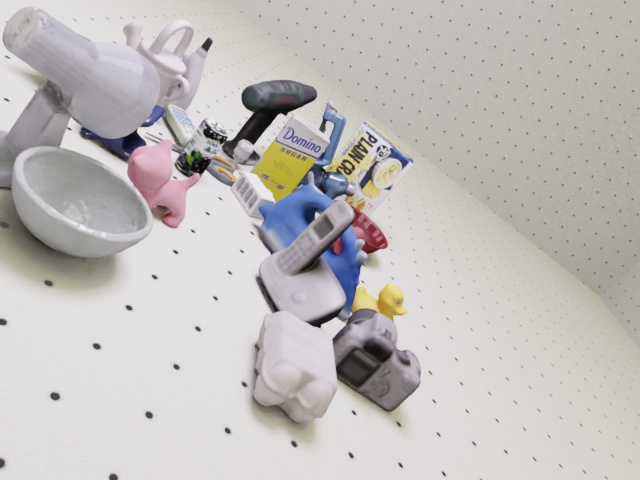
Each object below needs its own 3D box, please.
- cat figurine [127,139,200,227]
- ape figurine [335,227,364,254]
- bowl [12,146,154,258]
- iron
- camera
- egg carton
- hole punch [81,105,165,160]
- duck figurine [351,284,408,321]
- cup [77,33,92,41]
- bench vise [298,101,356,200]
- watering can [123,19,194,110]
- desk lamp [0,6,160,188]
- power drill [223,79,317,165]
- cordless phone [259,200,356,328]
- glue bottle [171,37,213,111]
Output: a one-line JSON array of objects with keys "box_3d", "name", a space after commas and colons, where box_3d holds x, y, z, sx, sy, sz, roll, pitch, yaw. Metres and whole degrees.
[{"box_3d": [-0.235, -0.091, 0.839, 0.128, 0.117, 0.067, 15, 32, -47], "name": "cat figurine"}, {"box_3d": [0.052, 0.010, 1.156, 0.076, 0.092, 0.077, 27, 25, -31], "name": "ape figurine"}, {"box_3d": [-0.292, -0.032, 0.686, 0.168, 0.074, 0.167, 34, 22, -15], "name": "bowl"}, {"box_3d": [0.009, 0.004, 1.027, 0.257, 0.141, 0.119, 49, 23, 23], "name": "iron"}, {"box_3d": [0.089, 0.166, 0.893, 0.143, 0.100, 0.137, 37, 21, -8], "name": "camera"}, {"box_3d": [-0.033, 0.161, 0.741, 0.107, 0.069, 0.150, 32, 22, -20], "name": "egg carton"}, {"box_3d": [-0.323, -0.200, 0.948, 0.101, 0.091, 0.108, 34, 22, -15], "name": "hole punch"}, {"box_3d": [0.113, 0.116, 1.053, 0.104, 0.086, 0.078, 42, 21, 5], "name": "duck figurine"}, {"box_3d": [-0.424, -0.291, 0.956, 0.118, 0.095, 0.091, 21, 28, -41], "name": "cup"}, {"box_3d": [0.009, -0.195, 1.316, 0.208, 0.219, 0.121, 29, 23, -27], "name": "bench vise"}, {"box_3d": [-0.318, -0.350, 1.114, 0.173, 0.194, 0.101, 35, 21, -13], "name": "watering can"}, {"box_3d": [-0.329, -0.166, 0.700, 0.117, 0.213, 0.204, 50, 23, 24], "name": "desk lamp"}, {"box_3d": [-0.117, -0.268, 1.267, 0.075, 0.208, 0.230, 45, 21, 13], "name": "power drill"}, {"box_3d": [0.001, 0.037, 0.884, 0.094, 0.185, 0.147, 15, 32, -48], "name": "cordless phone"}, {"box_3d": [-0.280, -0.362, 1.230, 0.078, 0.173, 0.037, 47, 22, 18], "name": "glue bottle"}]
